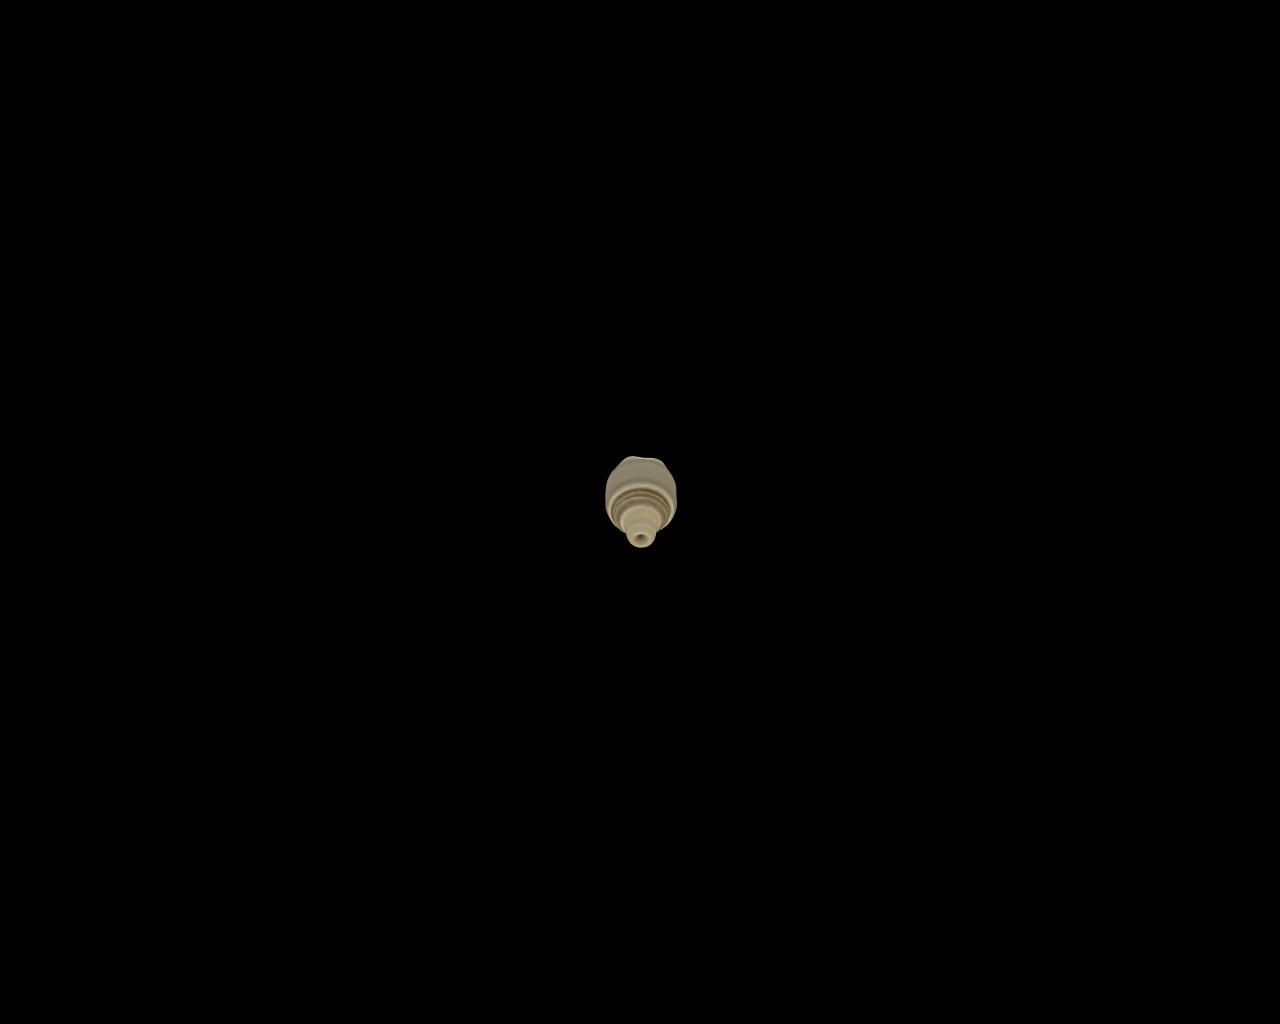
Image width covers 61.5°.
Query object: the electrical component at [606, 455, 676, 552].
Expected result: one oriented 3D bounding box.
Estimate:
[{"bbox_3d":[0.001,-0.003,0.650,0.043,0.043,0.062,0,39,0],"label":"electrical component"}]
